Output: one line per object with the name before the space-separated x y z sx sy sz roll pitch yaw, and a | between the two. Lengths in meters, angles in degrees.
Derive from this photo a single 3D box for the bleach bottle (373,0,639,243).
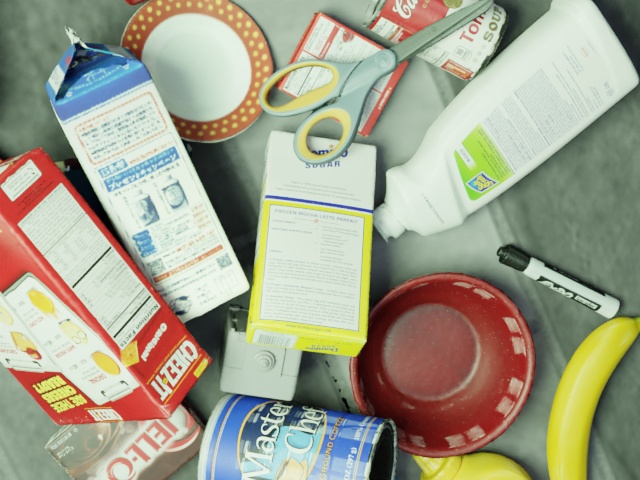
bleach bottle | 0.141 -0.093 0.902 0.251 0.068 0.102 -38 110 1

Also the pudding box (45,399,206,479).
pudding box | -0.163 0.170 0.915 0.113 0.039 0.090 -39 100 -1

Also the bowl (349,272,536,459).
bowl | 0.102 0.104 0.928 0.162 0.055 0.162 -1 98 -6

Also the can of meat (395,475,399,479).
can of meat | 0.037 0.255 0.941 0.102 0.057 0.084 -25 97 -3

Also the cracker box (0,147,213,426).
cracker box | -0.205 0.042 0.815 0.213 0.165 0.072 54 50 -21

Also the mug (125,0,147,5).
mug | -0.134 -0.247 0.846 0.081 0.093 0.117 -22 68 2

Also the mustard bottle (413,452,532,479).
mustard bottle | 0.157 0.246 0.951 0.191 0.058 0.096 42 104 -9

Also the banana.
banana | 0.242 0.148 0.959 0.069 0.037 0.198 23 94 -9

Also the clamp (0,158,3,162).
clamp | -0.345 -0.055 0.865 0.171 0.039 0.120 13 96 -4

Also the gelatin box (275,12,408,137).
gelatin box | 0.018 -0.139 0.900 0.089 0.030 0.073 28 95 -9

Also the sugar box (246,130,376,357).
sugar box | -0.006 0.001 0.868 0.093 0.048 0.176 9 62 -7

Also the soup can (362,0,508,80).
soup can | 0.095 -0.184 0.884 0.102 0.068 0.068 26 94 -10

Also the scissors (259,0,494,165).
scissors | 0.049 -0.122 0.854 0.202 0.016 0.096 -13 85 13

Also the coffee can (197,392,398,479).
coffee can | -0.016 0.186 0.877 0.140 0.102 0.103 7 97 17

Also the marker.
marker | 0.211 0.036 0.950 0.121 0.020 0.020 27 94 -9
